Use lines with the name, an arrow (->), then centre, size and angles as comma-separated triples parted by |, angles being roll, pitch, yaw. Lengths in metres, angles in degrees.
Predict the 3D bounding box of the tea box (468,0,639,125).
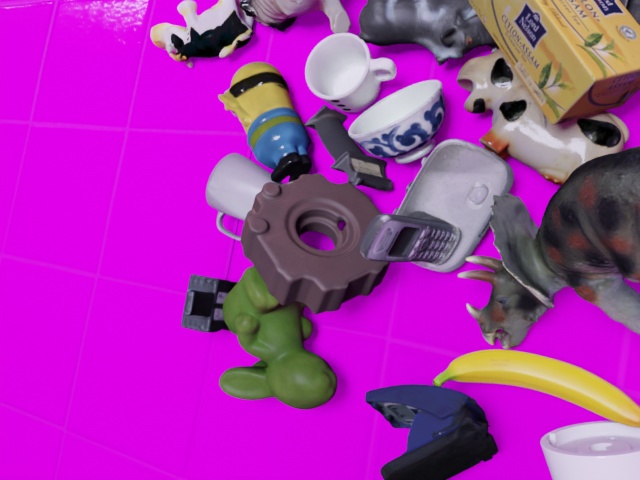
tea box -> 0.233, -0.204, 0.520 | 0.098, 0.068, 0.170 | -19, 69, -20

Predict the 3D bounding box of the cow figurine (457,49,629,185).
cow figurine -> 0.233, -0.140, 0.581 | 0.195, 0.085, 0.127 | 39, 98, 22

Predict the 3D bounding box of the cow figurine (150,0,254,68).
cow figurine -> -0.178, -0.307, 0.814 | 0.167, 0.068, 0.098 | -17, 81, 23

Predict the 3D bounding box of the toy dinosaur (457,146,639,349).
toy dinosaur -> 0.252, -0.008, 0.439 | 0.192, 0.404, 0.131 | 32, 67, 7

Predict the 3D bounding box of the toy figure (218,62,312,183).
toy figure -> -0.064, -0.160, 0.728 | 0.089, 0.082, 0.180 | -32, 65, 5

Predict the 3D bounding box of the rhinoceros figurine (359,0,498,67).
rhinoceros figurine -> 0.140, -0.264, 0.637 | 0.190, 0.073, 0.112 | 9, 72, 14

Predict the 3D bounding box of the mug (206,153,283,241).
mug -> -0.093, -0.049, 0.725 | 0.107, 0.080, 0.109 | 26, 96, 20

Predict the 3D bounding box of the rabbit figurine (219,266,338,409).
rabbit figurine -> -0.054, 0.133, 0.652 | 0.159, 0.121, 0.170 | -41, 65, 21

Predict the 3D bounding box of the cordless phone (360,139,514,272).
cordless phone -> 0.112, -0.039, 0.558 | 0.089, 0.184, 0.146 | 38, 111, 30

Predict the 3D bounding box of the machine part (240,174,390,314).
machine part -> -0.001, -0.002, 0.630 | 0.179, 0.179, 0.056 | 51, 146, 23

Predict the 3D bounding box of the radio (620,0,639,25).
radio -> 0.404, -0.205, 0.516 | 0.230, 0.073, 0.131 | 24, 92, 27

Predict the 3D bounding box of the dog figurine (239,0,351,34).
dog figurine -> -0.020, -0.362, 0.706 | 0.172, 0.121, 0.191 | -53, 40, 1

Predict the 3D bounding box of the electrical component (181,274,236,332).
electrical component -> -0.150, 0.085, 0.707 | 0.048, 0.119, 0.074 | 6, 87, 26

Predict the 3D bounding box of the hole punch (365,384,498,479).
hole punch -> 0.116, 0.196, 0.563 | 0.116, 0.142, 0.092 | -26, 46, 8

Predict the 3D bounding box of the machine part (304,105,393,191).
machine part -> 0.035, -0.114, 0.682 | 0.039, 0.084, 0.139 | -55, 53, 35
